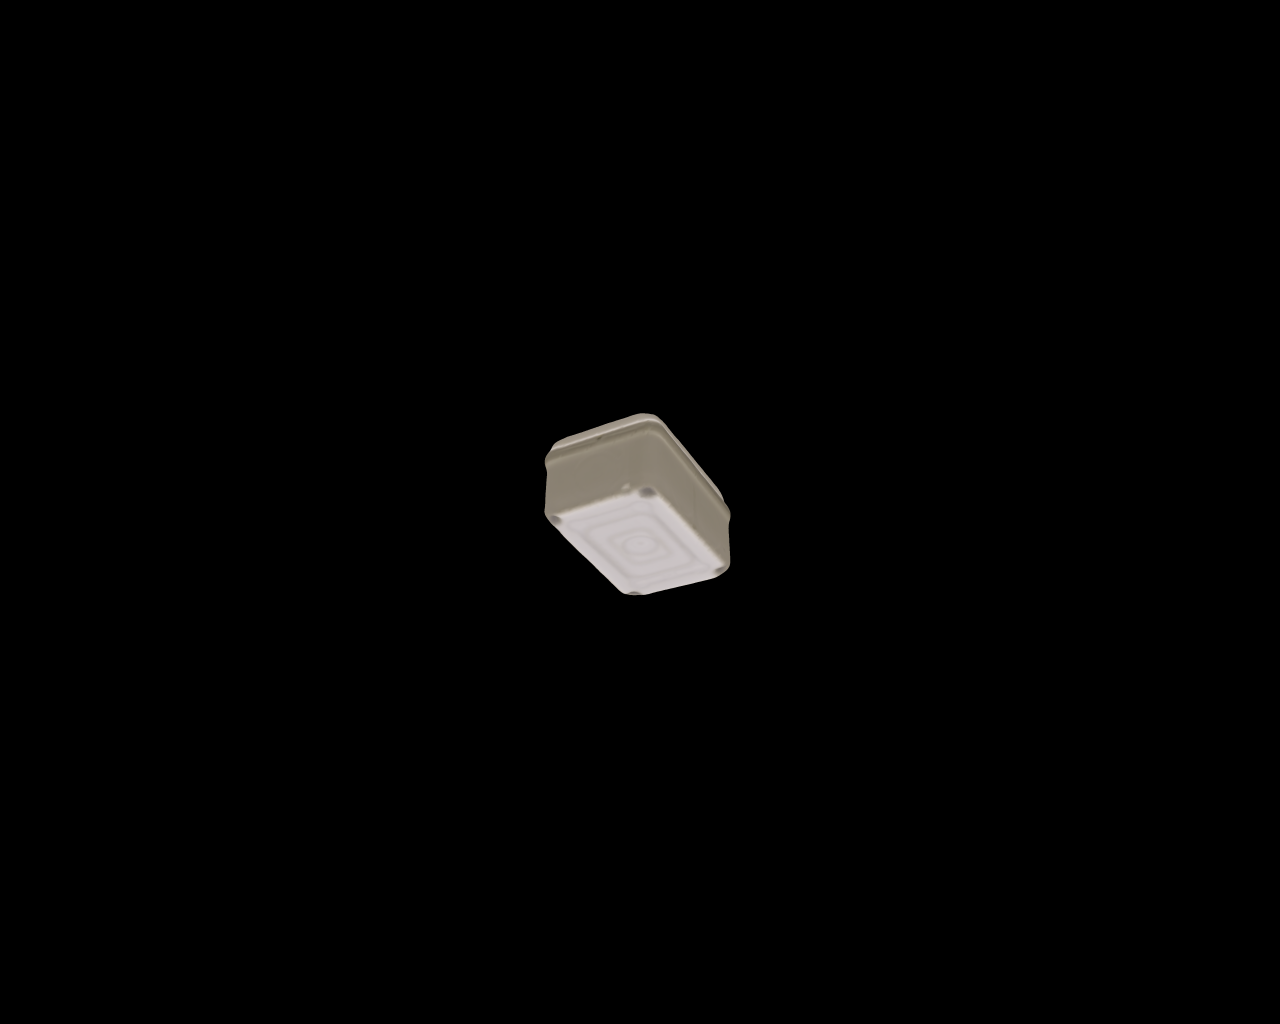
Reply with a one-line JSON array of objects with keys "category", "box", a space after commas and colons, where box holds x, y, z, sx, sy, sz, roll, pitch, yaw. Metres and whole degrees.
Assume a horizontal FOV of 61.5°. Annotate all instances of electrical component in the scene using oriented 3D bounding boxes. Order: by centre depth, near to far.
[{"category": "electrical component", "box": [0.001, -0.003, 0.650, 0.078, 0.057, 0.113, -16, -37, 22]}]
